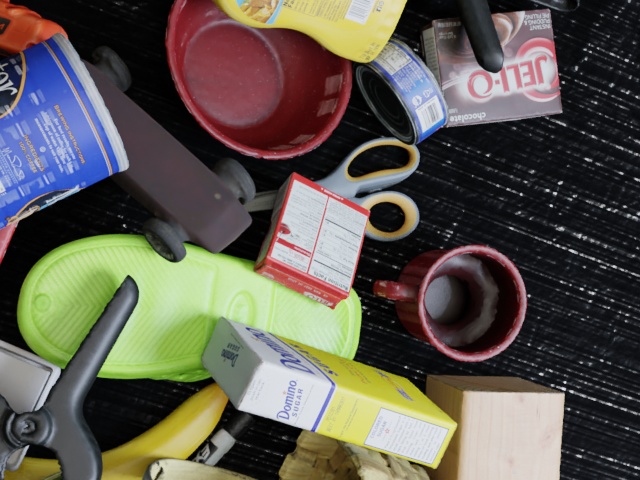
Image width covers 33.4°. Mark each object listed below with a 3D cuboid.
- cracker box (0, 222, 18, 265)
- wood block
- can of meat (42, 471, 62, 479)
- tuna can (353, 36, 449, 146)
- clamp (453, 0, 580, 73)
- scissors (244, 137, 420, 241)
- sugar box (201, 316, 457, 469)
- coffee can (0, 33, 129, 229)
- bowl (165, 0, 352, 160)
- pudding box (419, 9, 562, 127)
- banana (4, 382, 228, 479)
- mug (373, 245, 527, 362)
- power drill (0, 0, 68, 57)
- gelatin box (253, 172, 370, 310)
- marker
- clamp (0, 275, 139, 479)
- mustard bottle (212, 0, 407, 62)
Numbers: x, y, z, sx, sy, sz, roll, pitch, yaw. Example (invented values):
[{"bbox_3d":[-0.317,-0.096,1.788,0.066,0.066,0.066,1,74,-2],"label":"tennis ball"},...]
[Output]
[{"bbox_3d":[-0.328,0.030,0.775,0.164,0.072,0.213,23,84,-15],"label":"cracker box"},{"bbox_3d":[0.137,0.222,0.888,0.090,0.091,0.206,3,91,-14],"label":"wood block"},{"bbox_3d":[-0.188,0.221,0.792,0.102,0.057,0.084,-27,124,19],"label":"can of meat"},{"bbox_3d":[0.064,-0.119,0.865,0.033,0.086,0.086,-36,100,-10],"label":"tuna can"},{"bbox_3d":[0.133,-0.225,0.885,0.120,0.039,0.171,-29,78,-31],"label":"clamp"},{"bbox_3d":[-0.002,-0.021,0.886,0.201,0.016,0.096,-25,97,-13],"label":"scissors"},{"bbox_3d":[0.006,0.113,0.799,0.176,0.093,0.048,24,95,-28],"label":"sugar box"},{"bbox_3d":[-0.214,-0.063,0.714,0.140,0.103,0.103,-28,98,-13],"label":"coffee can"},{"bbox_3d":[-0.056,-0.137,0.836,0.161,0.055,0.162,6,79,-30],"label":"bowl"},{"bbox_3d":[0.146,-0.145,0.909,0.113,0.039,0.090,-9,93,-14],"label":"pudding box"},{"bbox_3d":[-0.161,0.167,0.837,0.197,0.037,0.069,-12,97,-14],"label":"banana"},{"bbox_3d":[0.099,0.048,0.879,0.117,0.082,0.093,6,89,-15],"label":"mug"},{"bbox_3d":[-0.192,-0.221,0.779,0.185,0.057,0.187,18,86,20],"label":"power drill"},{"bbox_3d":[-0.006,0.001,0.842,0.073,0.030,0.089,26,55,-14],"label":"gelatin box"},{"bbox_3d":[-0.095,0.182,0.864,0.020,0.020,0.121,45,81,-11],"label":"marker"},{"bbox_3d":[-0.191,0.123,0.736,0.164,0.036,0.210,-12,80,-12],"label":"clamp"},{"bbox_3d":[-0.029,-0.201,0.784,0.191,0.058,0.096,13,114,-28],"label":"mustard bottle"}]
